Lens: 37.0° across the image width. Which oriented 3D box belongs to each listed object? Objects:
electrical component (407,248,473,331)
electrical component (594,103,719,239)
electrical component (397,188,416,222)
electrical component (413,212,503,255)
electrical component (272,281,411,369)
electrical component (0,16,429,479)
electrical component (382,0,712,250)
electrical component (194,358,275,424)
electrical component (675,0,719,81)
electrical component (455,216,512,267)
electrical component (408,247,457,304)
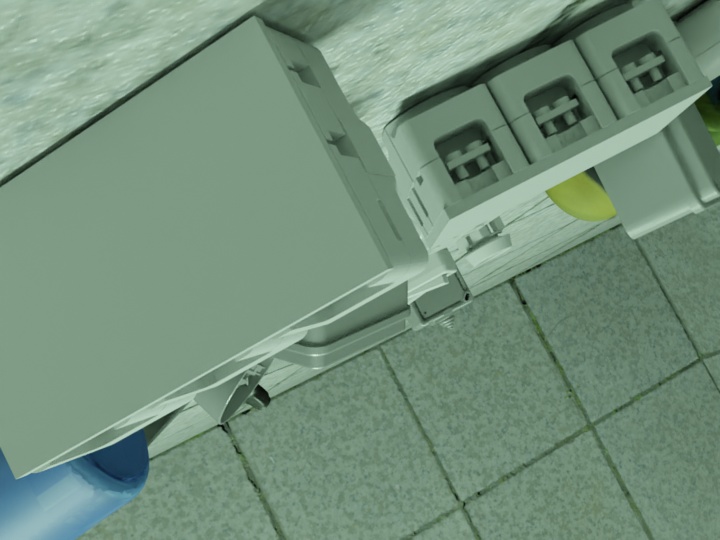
[{"bbox_3d":[0.069,0.018,1.095,0.062,0.096,0.061,-27,175,-11],"label":"electrical component"},{"bbox_3d":[0.177,-0.083,0.661,0.057,0.113,0.078,-28,175,28],"label":"electrical component"},{"bbox_3d":[0.051,-0.056,0.662,0.048,0.048,0.062,-32,180,32],"label":"electrical component"},{"bbox_3d":[0.054,-0.044,0.733,0.080,0.051,0.080,-27,174,-3],"label":"electrical component"},{"bbox_3d":[-0.024,0.023,0.770,0.078,0.057,0.113,12,-159,37],"label":"electrical component"},{"bbox_3d":[-0.064,-0.005,0.371,0.150,0.089,0.062,-30,174,17],"label":"electrical component"},{"bbox_3d":[0.093,-0.078,0.571,0.150,0.061,0.089,-27,174,-6],"label":"electrical component"},{"bbox_3d":[-0.094,0.067,0.831,0.099,0.064,0.099,-47,158,-26],"label":"electrical component"},{"bbox_3d":[0.234,-0.153,0.649,0.043,0.043,0.081,-21,171,-48],"label":"electrical component"},{"bbox_3d":[0.115,-0.037,1.033,0.048,0.055,0.066,-24,173,-32],"label":"electrical component"},{"bbox_3d":[0.035,0.003,0.988,0.096,0.061,0.062,-29,174,12],"label":"electrical component"}]
